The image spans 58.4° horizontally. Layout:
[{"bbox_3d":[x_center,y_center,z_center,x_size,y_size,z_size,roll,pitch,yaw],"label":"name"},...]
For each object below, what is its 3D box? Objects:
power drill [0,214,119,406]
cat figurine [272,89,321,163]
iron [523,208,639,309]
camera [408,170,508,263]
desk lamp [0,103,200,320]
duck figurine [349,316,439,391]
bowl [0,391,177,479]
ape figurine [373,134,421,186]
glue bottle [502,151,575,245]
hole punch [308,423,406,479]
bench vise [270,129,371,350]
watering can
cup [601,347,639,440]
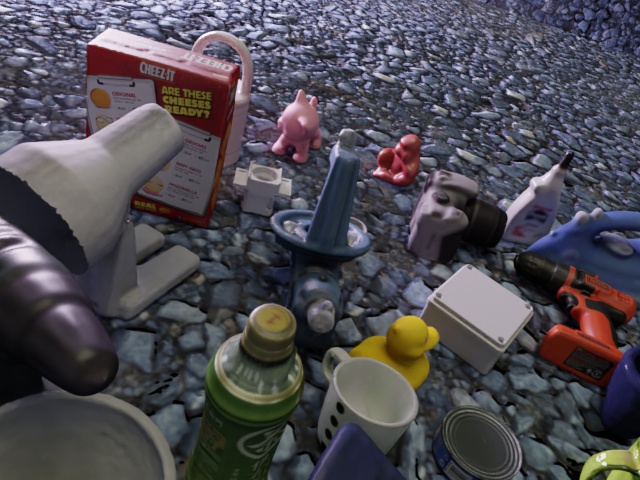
[{"bbox_3d":[-0.227,0.084,0.440,0.229,0.208,0.076,40,42,25],"label":"power drill"},{"bbox_3d":[-0.030,-0.195,0.949,0.067,0.118,0.128,23,37,5],"label":"cat figurine"},{"bbox_3d":[0.450,0.008,0.884,0.258,0.141,0.118,12,38,-10],"label":"iron"},{"bbox_3d":[0.214,-0.036,0.870,0.137,0.101,0.143,20,37,2],"label":"camera"},{"bbox_3d":[-0.213,-0.024,0.578,0.117,0.213,0.204,30,39,14],"label":"desk lamp"},{"bbox_3d":[0.084,0.120,0.631,0.105,0.086,0.077,-2,42,-25],"label":"duck figurine"},{"bbox_3d":[-0.193,0.200,0.422,0.167,0.075,0.167,12,38,-9],"label":"bowl"},{"bbox_3d":[0.141,-0.139,0.974,0.076,0.092,0.077,-3,42,-26],"label":"ape figurine"},{"bbox_3d":[0.354,-0.068,0.911,0.078,0.173,0.037,9,38,-13],"label":"glue bottle"},{"bbox_3d":[0.031,0.224,0.475,0.101,0.091,0.109,28,38,12],"label":"hole punch"},{"bbox_3d":[0.017,0.002,0.639,0.122,0.220,0.207,-1,41,-24],"label":"bench vise"},{"bbox_3d":[-0.153,-0.208,0.848,0.101,0.194,0.172,4,39,-18],"label":"watering can"},{"bbox_3d":[0.385,0.192,0.666,0.117,0.095,0.092,22,37,5],"label":"cup"}]
